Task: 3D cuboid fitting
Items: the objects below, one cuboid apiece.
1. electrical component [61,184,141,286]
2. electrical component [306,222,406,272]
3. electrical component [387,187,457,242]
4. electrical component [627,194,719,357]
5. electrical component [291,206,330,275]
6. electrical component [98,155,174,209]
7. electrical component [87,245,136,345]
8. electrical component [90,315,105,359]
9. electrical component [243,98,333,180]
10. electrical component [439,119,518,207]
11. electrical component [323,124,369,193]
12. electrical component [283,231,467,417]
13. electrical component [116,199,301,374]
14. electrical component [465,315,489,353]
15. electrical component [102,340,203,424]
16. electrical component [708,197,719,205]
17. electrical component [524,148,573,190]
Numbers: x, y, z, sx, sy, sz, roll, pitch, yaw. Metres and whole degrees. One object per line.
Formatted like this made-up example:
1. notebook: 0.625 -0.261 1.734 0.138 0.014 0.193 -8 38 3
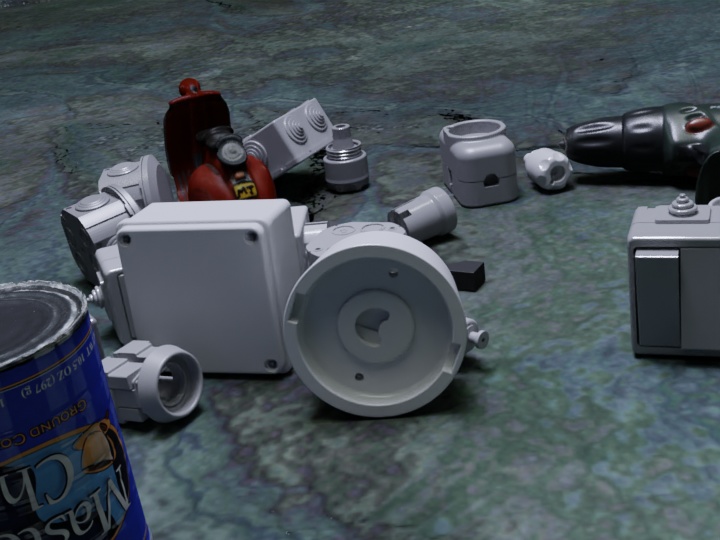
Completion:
1. electrical component: -0.207 -0.026 0.889 0.051 0.080 0.080 -28 29 -28
2. electrical component: 0.000 0.000 0.792 0.080 0.051 0.080 -7 23 3
3. electrical component: 0.051 -0.043 0.893 0.046 0.040 0.040 -25 27 -22
4. electrical component: 0.199 0.002 0.662 0.062 0.096 0.061 1 24 20
5. electrical component: -0.042 -0.019 0.857 0.077 0.047 0.065 -5 24 5
6. electrical component: -0.198 -0.060 0.965 0.051 0.080 0.080 -12 22 2
7. electrical component: -0.153 0.014 0.796 0.096 0.061 0.061 -15 24 -16
8. electrical component: -0.221 0.053 0.742 0.066 0.047 0.077 -20 26 -28
9. electrical component: -0.080 -0.122 1.065 0.100 0.048 0.100 -27 8 36
10. electrical component: 0.108 -0.102 0.988 0.054 0.059 0.095 -10 23 -5
11. electrical component: -0.015 -0.110 1.043 0.043 0.062 0.043 -7 23 3
12. electrical component: 0.011 0.028 0.655 0.108 0.108 0.060 -5 17 7
13. electrical component: -0.097 0.011 0.724 0.109 0.108 0.056 0 21 17
14. electrical component: 0.049 0.037 0.700 0.078 0.040 0.040 14 31 41
15. electrical component: -0.133 0.071 0.676 0.055 0.048 0.066 -1 22 36
16. electrical component: 0.263 -0.020 0.745 0.066 0.055 0.048 -1 23 15
17. electrical component: 0.167 -0.095 0.984 0.035 0.035 0.061 -13 21 -12
